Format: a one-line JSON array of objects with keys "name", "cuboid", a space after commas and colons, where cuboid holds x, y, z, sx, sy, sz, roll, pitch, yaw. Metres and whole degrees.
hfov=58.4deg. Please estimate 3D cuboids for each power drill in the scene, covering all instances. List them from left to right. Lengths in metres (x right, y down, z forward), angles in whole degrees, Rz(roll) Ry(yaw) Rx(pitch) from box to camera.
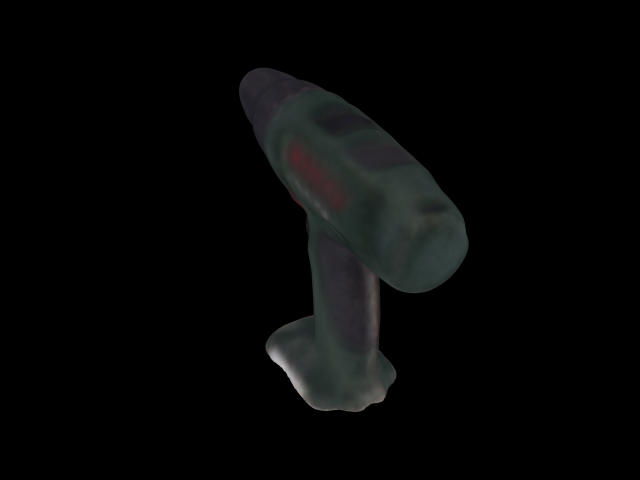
[{"name": "power drill", "cuboid": [0.004, 0.001, 0.400, 0.076, 0.208, 0.228, -16, 31, -28]}]
